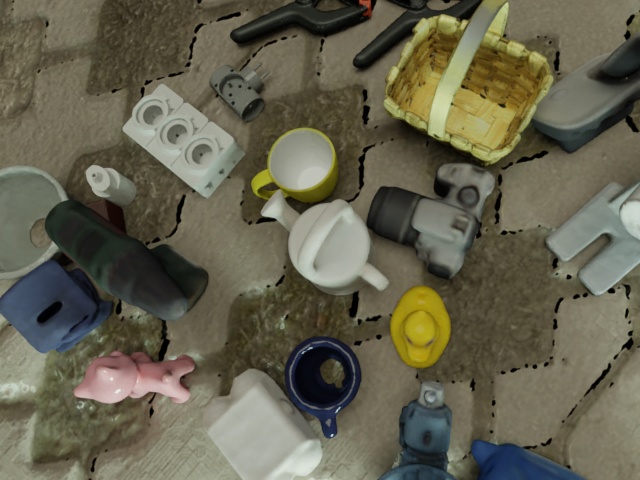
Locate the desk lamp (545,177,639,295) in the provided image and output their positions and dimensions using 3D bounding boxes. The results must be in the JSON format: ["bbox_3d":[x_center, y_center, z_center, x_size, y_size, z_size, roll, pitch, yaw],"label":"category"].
[{"bbox_3d":[0.383,-0.045,0.639,0.203,0.214,0.118,-41,75,-1],"label":"desk lamp"}]

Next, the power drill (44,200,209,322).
[{"bbox_3d":[-0.223,0.036,0.719,0.229,0.208,0.076,31,84,14],"label":"power drill"}]

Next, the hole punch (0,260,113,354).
[{"bbox_3d":[-0.364,0.093,0.790,0.108,0.091,0.101,-40,75,-1],"label":"hole punch"}]

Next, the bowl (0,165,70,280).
[{"bbox_3d":[-0.424,-0.020,0.832,0.167,0.075,0.167,-2,78,9],"label":"bowl"}]

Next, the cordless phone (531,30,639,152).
[{"bbox_3d":[0.341,-0.197,0.693,0.147,0.185,0.094,-38,75,0],"label":"cordless phone"}]

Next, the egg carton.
[{"bbox_3d":[-0.072,0.244,0.722,0.107,0.069,0.150,-44,75,-2],"label":"egg carton"}]

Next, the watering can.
[{"bbox_3d":[0.005,0.004,0.698,0.172,0.194,0.101,13,80,12],"label":"watering can"}]

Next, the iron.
[{"bbox_3d":[0.277,0.316,0.614,0.257,0.141,0.119,20,82,13],"label":"iron"}]

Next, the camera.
[{"bbox_3d":[0.137,-0.039,0.734,0.136,0.101,0.143,20,82,13],"label":"camera"}]

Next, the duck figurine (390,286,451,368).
[{"bbox_3d":[0.125,0.106,0.713,0.077,0.086,0.104,4,78,10],"label":"duck figurine"}]

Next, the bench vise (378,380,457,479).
[{"bbox_3d":[0.099,0.263,0.613,0.121,0.220,0.207,-12,76,7],"label":"bench vise"}]

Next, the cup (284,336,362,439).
[{"bbox_3d":[0.011,0.181,0.710,0.091,0.095,0.118,-10,76,7],"label":"cup"}]

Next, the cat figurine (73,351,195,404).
[{"bbox_3d":[-0.242,0.177,0.738,0.127,0.118,0.067,0,78,9],"label":"cat figurine"}]
